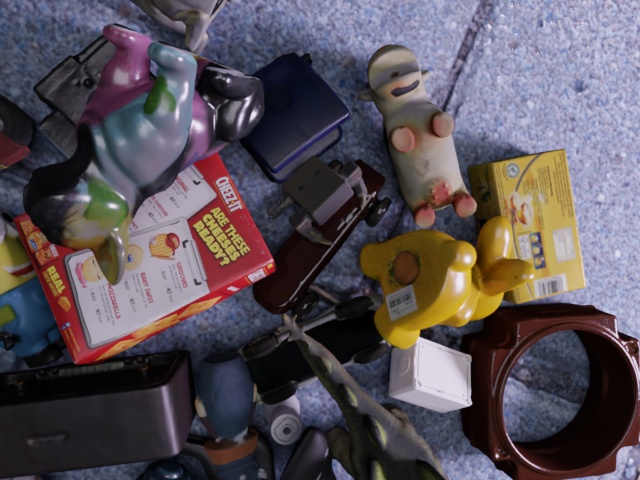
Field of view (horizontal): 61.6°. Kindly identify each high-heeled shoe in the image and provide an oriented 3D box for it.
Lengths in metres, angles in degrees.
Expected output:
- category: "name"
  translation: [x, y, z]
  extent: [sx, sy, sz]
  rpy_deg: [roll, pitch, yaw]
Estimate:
- category: "high-heeled shoe"
  translation: [0.021, 0.298, 0.581]
  extent: [0.145, 0.086, 0.248]
  rpy_deg: [22, 133, 10]

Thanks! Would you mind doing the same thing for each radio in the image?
- category: "radio"
  translation: [-0.243, 0.169, 0.536]
  extent: [0.230, 0.131, 0.073]
  rpy_deg: [-6, 94, 0]

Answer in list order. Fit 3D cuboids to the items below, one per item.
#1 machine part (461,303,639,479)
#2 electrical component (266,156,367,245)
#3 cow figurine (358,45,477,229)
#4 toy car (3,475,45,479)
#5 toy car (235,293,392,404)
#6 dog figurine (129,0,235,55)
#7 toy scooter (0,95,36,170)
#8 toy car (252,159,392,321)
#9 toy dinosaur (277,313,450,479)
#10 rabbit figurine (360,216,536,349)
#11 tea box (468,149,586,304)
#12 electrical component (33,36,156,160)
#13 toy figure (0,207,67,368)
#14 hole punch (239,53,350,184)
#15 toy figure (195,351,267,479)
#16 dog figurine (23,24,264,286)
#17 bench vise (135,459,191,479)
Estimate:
- category: "machine part"
  translation: [0.283, 0.183, 0.659]
  extent: [0.201, 0.087, 0.201]
  rpy_deg: [-2, 95, -10]
- category: "electrical component"
  translation: [0.002, -0.044, 0.578]
  extent: [0.102, 0.078, 0.045]
  rpy_deg: [-49, 143, -6]
- category: "cow figurine"
  translation: [0.106, -0.123, 0.604]
  extent: [0.085, 0.127, 0.194]
  rpy_deg: [-21, 113, 5]
- category: "toy car"
  translation: [-0.331, 0.294, 0.559]
  extent: [0.161, 0.109, 0.103]
  rpy_deg: [49, 68, -17]
- category: "toy car"
  translation: [-0.004, 0.125, 0.623]
  extent: [0.202, 0.056, 0.073]
  rpy_deg: [-22, 93, -4]
- category: "dog figurine"
  translation: [-0.173, -0.285, 0.519]
  extent: [0.190, 0.172, 0.121]
  rpy_deg: [33, 77, -17]
- category: "toy scooter"
  translation: [-0.392, -0.116, 0.537]
  extent: [0.184, 0.075, 0.135]
  rpy_deg: [38, 87, -6]
- category: "toy car"
  translation: [-0.001, -0.002, 0.618]
  extent: [0.089, 0.053, 0.202]
  rpy_deg: [37, 85, 11]
- category: "toy dinosaur"
  translation: [0.086, 0.253, 0.575]
  extent: [0.105, 0.199, 0.471]
  rpy_deg: [-39, 100, -8]
- category: "rabbit figurine"
  translation: [0.152, 0.041, 0.603]
  extent: [0.162, 0.122, 0.173]
  rpy_deg: [-39, 140, 27]
- category: "tea box"
  translation: [0.249, -0.017, 0.650]
  extent: [0.098, 0.068, 0.169]
  rpy_deg: [-10, 94, -9]
- category: "electrical component"
  translation: [-0.226, -0.139, 0.571]
  extent: [0.115, 0.058, 0.134]
  rpy_deg: [45, 85, -7]
- category: "toy figure"
  translation: [-0.329, 0.049, 0.554]
  extent: [0.089, 0.082, 0.180]
  rpy_deg: [-27, 100, -9]
- category: "hole punch"
  translation: [-0.039, -0.136, 0.588]
  extent: [0.142, 0.092, 0.115]
  rpy_deg: [-38, 95, -2]
- category: "toy figure"
  translation: [-0.095, 0.199, 0.577]
  extent: [0.064, 0.058, 0.154]
  rpy_deg: [-6, 94, 2]
- category: "dog figurine"
  translation: [-0.159, -0.071, 0.494]
  extent: [0.109, 0.191, 0.219]
  rpy_deg: [33, 107, 28]
- category: "bench vise"
  translation: [-0.138, 0.360, 0.560]
  extent: [0.241, 0.128, 0.223]
  rpy_deg: [17, 83, 12]
